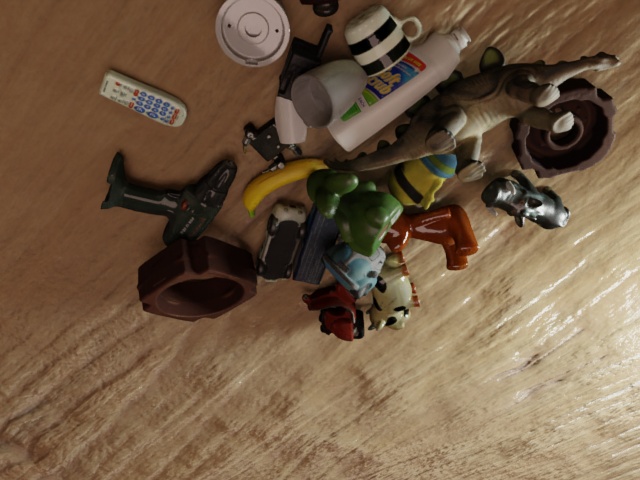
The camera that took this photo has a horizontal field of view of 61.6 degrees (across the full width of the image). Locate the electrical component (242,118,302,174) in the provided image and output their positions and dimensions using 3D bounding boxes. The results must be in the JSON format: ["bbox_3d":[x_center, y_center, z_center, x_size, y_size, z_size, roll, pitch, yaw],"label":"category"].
[{"bbox_3d":[-0.089,-0.165,0.942,0.078,0.045,0.102,-25,126,20],"label":"electrical component"}]

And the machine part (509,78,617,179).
[{"bbox_3d":[0.418,-0.192,0.931,0.179,0.056,0.179,0,129,0],"label":"machine part"}]

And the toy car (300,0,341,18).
[{"bbox_3d":[0.065,-0.382,0.762,0.202,0.053,0.089,-11,148,8],"label":"toy car"}]

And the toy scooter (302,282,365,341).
[{"bbox_3d":[0.031,0.156,1.196,0.135,0.075,0.183,-5,127,2],"label":"toy scooter"}]

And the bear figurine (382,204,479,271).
[{"bbox_3d":[0.186,-0.009,1.031,0.196,0.132,0.120,-6,155,-5],"label":"bear figurine"}]

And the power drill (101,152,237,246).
[{"bbox_3d":[-0.283,-0.089,0.986,0.207,0.086,0.232,15,131,-23],"label":"power drill"}]

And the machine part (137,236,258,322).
[{"bbox_3d":[-0.244,0.080,1.077,0.201,0.087,0.201,-31,145,26],"label":"machine part"}]

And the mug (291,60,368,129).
[{"bbox_3d":[0.019,-0.217,0.810,0.081,0.107,0.109,44,148,12],"label":"mug"}]

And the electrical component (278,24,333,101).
[{"bbox_3d":[-0.024,-0.279,0.831,0.048,0.075,0.119,16,132,-15],"label":"electrical component"}]

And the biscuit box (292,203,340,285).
[{"bbox_3d":[-0.002,-0.003,1.071,0.063,0.059,0.202,12,129,-11],"label":"biscuit box"}]

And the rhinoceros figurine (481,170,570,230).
[{"bbox_3d":[0.377,-0.067,0.999,0.190,0.112,0.073,17,130,-26],"label":"rhinoceros figurine"}]

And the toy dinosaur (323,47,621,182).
[{"bbox_3d":[0.210,-0.185,0.836,0.472,0.199,0.105,-21,128,18],"label":"toy dinosaur"}]

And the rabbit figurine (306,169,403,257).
[{"bbox_3d":[0.040,-0.060,0.928,0.170,0.159,0.121,34,96,14],"label":"rabbit figurine"}]

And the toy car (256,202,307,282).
[{"bbox_3d":[-0.080,0.010,1.084,0.073,0.056,0.201,7,131,-16],"label":"toy car"}]

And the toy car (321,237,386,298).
[{"bbox_3d":[0.079,0.045,1.039,0.103,0.109,0.161,-46,160,8],"label":"toy car"}]

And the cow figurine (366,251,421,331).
[{"bbox_3d":[0.149,0.125,1.168,0.127,0.085,0.194,-15,127,10],"label":"cow figurine"}]

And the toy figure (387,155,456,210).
[{"bbox_3d":[0.196,-0.134,0.957,0.089,0.082,0.180,35,130,-5],"label":"toy figure"}]
